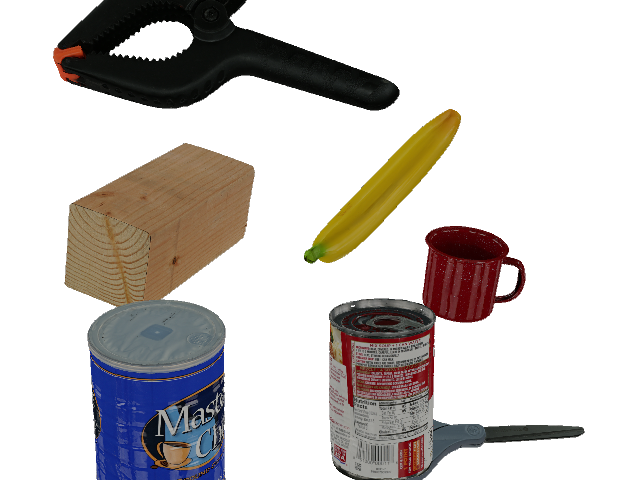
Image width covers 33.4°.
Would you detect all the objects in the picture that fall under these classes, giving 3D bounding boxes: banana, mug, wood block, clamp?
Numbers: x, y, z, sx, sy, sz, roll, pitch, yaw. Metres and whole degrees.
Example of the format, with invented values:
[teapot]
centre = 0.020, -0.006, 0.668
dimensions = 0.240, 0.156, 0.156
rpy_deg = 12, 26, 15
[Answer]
[banana]
centre = 0.058, -0.042, 0.992
dimensions = 0.037, 0.197, 0.070
rpy_deg = 44, -9, -5
[mug]
centre = 0.171, 0.041, 1.201
dimensions = 0.117, 0.081, 0.093
rpy_deg = 6, 25, 1
[wood block]
centre = -0.156, -0.018, 1.073
dimensions = 0.090, 0.091, 0.205
rpy_deg = 20, 28, 17
[clamp]
centre = -0.061, -0.128, 0.678
dimensions = 0.210, 0.164, 0.036
rpy_deg = -22, -17, -9

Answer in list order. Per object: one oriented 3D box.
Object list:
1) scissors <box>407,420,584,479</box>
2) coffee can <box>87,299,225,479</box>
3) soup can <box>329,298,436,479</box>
[scissors]
centre = 0.117, 0.172, 0.873
dimensions = 0.202, 0.016, 0.096
rpy_deg = 7, 35, 6
[coffee can]
centre = -0.125, 0.131, 0.826
dimensions = 0.103, 0.140, 0.103
rpy_deg = 2, 24, -1
[soup can]
centre = 0.040, 0.096, 0.687
dimensions = 0.068, 0.102, 0.068
rpy_deg = -1, 15, 0
